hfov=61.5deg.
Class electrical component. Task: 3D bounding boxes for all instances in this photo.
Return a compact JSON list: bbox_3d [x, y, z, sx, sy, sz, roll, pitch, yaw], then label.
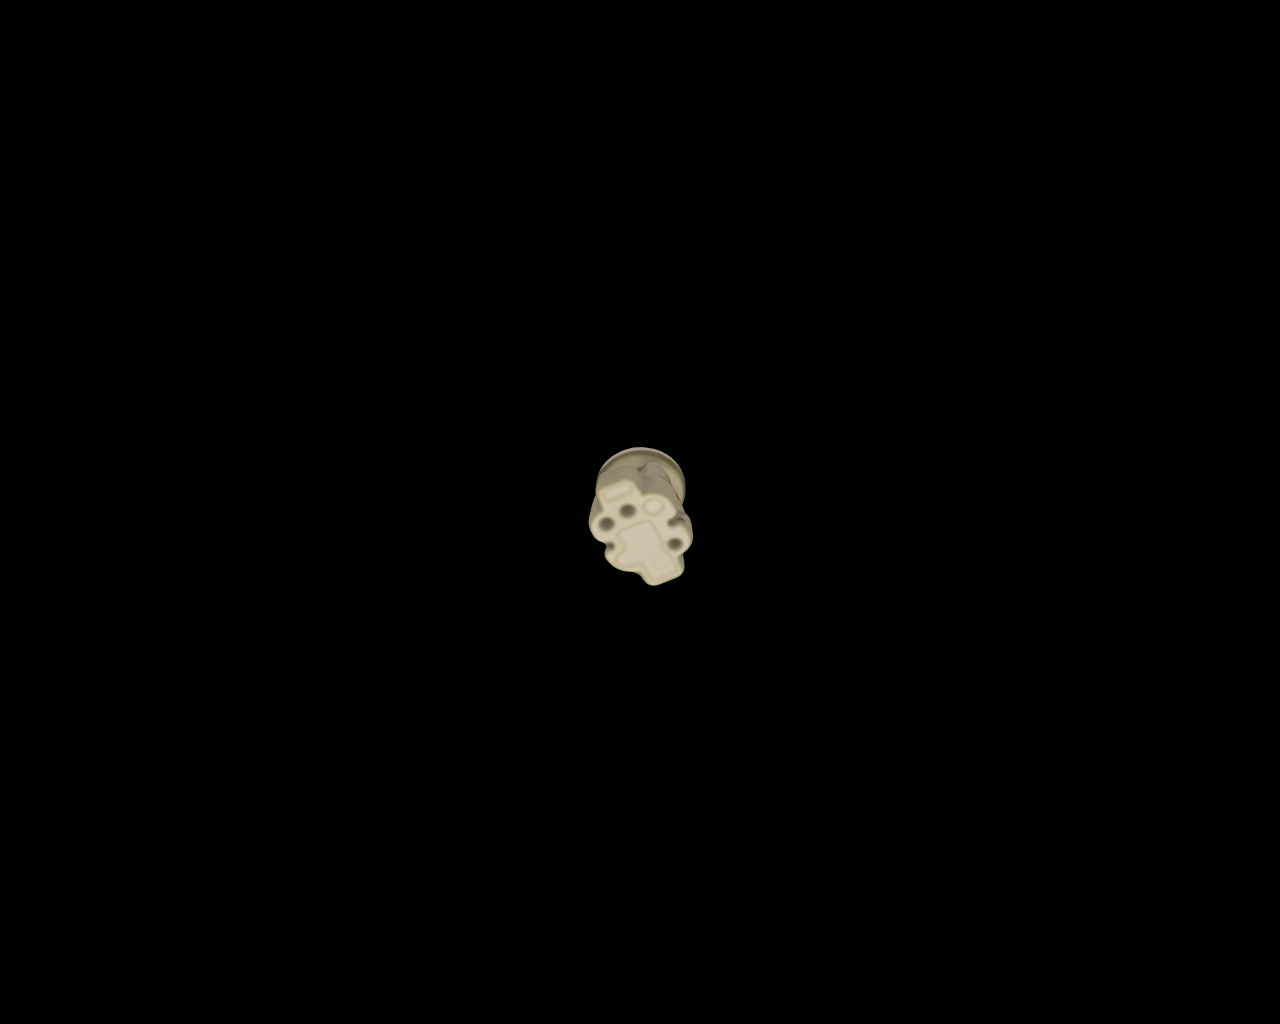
[{"bbox_3d":[0.001,-0.003,0.650,0.058,0.078,0.057,-21,32,14],"label":"electrical component"}]
